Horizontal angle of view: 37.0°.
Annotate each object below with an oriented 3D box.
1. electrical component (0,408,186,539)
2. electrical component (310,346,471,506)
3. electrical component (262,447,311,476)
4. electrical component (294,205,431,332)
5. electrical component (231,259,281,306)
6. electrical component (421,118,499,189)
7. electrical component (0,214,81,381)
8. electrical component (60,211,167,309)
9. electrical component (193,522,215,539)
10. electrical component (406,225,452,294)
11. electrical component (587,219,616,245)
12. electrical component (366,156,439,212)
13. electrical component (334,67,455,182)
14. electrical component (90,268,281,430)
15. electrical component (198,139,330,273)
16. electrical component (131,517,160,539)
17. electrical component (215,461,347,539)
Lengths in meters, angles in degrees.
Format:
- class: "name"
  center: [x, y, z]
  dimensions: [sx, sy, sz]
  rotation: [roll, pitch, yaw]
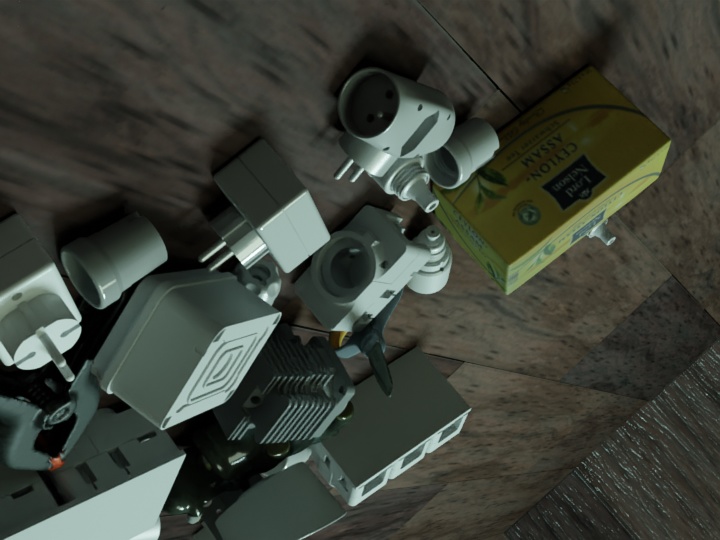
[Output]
- class: "electrical component"
  center: [-0.227, 0.170, 0.754]
  dimensions: [0.186, 0.060, 0.105]
  rotation: [-21, 151, -40]
- class: "electrical component"
  center: [0.025, 0.161, 1.108]
  dimensions: [0.150, 0.089, 0.061]
  rotation: [-31, 156, -24]
- class: "electrical component"
  center: [-0.071, 0.179, 1.051]
  dimensions: [0.040, 0.040, 0.078]
  rotation: [-47, 157, 15]
- class: "electrical component"
  center: [0.000, 0.000, 0.815]
  dimensions: [0.089, 0.050, 0.056]
  rotation: [-47, 157, 15]
- class: "electrical component"
  center: [-0.078, 0.020, 0.748]
  dimensions: [0.035, 0.035, 0.061]
  rotation: [-23, 155, -37]
- class: "electrical component"
  center: [0.074, -0.087, 0.788]
  dimensions: [0.046, 0.040, 0.040]
  rotation: [-34, 158, -32]
- class: "electrical component"
  center: [-0.169, 0.024, 0.550]
  dimensions: [0.047, 0.076, 0.065]
  rotation: [-34, 157, -17]
- class: "electrical component"
  center: [-0.136, -0.007, 0.597]
  dimensions: [0.046, 0.040, 0.040]
  rotation: [-36, 158, -28]
- class: "electrical component"
  center: [-0.135, 0.281, 1.139]
  dimensions: [0.064, 0.042, 0.081]
  rotation: [-40, 159, -11]
- class: "electrical component"
  center: [0.057, -0.012, 0.899]
  dimensions: [0.040, 0.040, 0.078]
  rotation: [-33, 157, -19]
- class: "electrical component"
  center: [0.232, -0.050, 1.082]
  dimensions: [0.035, 0.061, 0.035]
  rotation: [-34, 157, -17]
- class: "electrical component"
  center: [0.030, -0.064, 0.727]
  dimensions: [0.035, 0.061, 0.035]
  rotation: [-34, 157, -16]
- class: "electrical component"
  center: [0.013, -0.086, 0.682]
  dimensions: [0.079, 0.043, 0.077]
  rotation: [-49, 157, 20]
- class: "electrical component"
  center: [-0.107, 0.045, 0.673]
  dimensions: [0.078, 0.057, 0.113]
  rotation: [-57, 169, 11]
- class: "electrical component"
  center: [-0.067, -0.026, 0.663]
  dimensions: [0.076, 0.047, 0.083]
  rotation: [-39, 161, -5]
- class: "electrical component"
  center: [-0.207, 0.217, 0.904]
  dimensions: [0.065, 0.044, 0.044]
  rotation: [-9, 142, -44]
- class: "electrical component"
  center: [-0.068, 0.206, 0.895]
  dimensions: [0.099, 0.064, 0.099]
  rotation: [-34, 166, -10]
